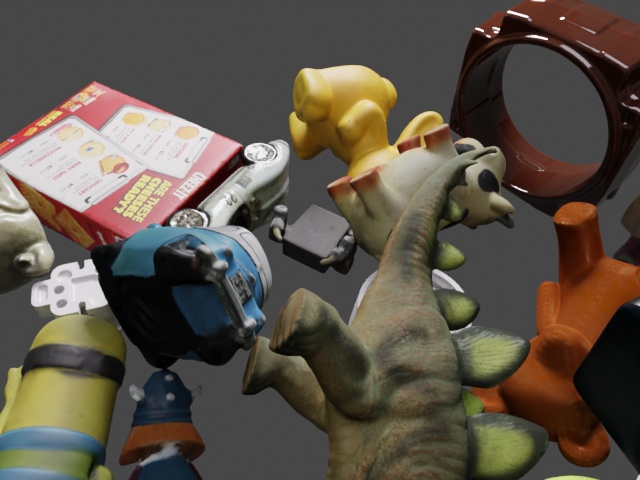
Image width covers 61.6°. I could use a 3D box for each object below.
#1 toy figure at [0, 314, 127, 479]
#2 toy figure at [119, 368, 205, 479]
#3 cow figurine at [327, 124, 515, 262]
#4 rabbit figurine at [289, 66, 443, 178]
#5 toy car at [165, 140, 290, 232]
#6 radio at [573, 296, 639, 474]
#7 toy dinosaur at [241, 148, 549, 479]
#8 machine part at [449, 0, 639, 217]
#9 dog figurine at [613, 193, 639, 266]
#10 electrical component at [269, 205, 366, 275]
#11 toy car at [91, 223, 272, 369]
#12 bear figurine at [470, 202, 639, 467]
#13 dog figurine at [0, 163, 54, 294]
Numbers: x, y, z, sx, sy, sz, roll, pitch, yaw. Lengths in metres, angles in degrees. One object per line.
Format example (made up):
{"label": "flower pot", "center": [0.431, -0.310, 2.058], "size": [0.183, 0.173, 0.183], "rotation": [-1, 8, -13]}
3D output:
{"label": "toy figure", "center": [-0.184, 0.138, 0.380], "size": [0.082, 0.089, 0.180], "rotation": [35, 34, -31]}
{"label": "toy figure", "center": [-0.112, 0.166, 0.382], "size": [0.058, 0.064, 0.155], "rotation": [-32, 46, 14]}
{"label": "cow figurine", "center": [0.115, -0.043, 0.529], "size": [0.195, 0.127, 0.086], "rotation": [-31, 14, -28]}
{"label": "rabbit figurine", "center": [0.053, -0.099, 0.609], "size": [0.162, 0.121, 0.173], "rotation": [-7, 63, -21]}
{"label": "toy car", "center": [-0.086, -0.026, 0.540], "size": [0.056, 0.073, 0.202], "rotation": [27, 53, 17]}
{"label": "radio", "center": [0.250, 0.135, 0.287], "size": [0.073, 0.131, 0.230], "rotation": [-23, 58, -9]}
{"label": "toy dinosaur", "center": [0.048, 0.111, 0.367], "size": [0.198, 0.105, 0.471], "rotation": [20, 69, -16]}
{"label": "machine part", "center": [0.245, -0.139, 0.575], "size": [0.087, 0.201, 0.201], "rotation": [-35, 59, -25]}
{"label": "dog figurine", "center": [0.404, -0.035, 0.517], "size": [0.219, 0.191, 0.109], "rotation": [-34, 51, -11]}
{"label": "electrical component", "center": [-0.002, -0.003, 0.544], "size": [0.102, 0.045, 0.078], "rotation": [30, 55, 21]}
{"label": "toy car", "center": [-0.092, 0.029, 0.408], "size": [0.162, 0.109, 0.103], "rotation": [-11, 20, 45]}
{"label": "bear figurine", "center": [0.214, 0.071, 0.443], "size": [0.196, 0.131, 0.120], "rotation": [-32, 36, -32]}
{"label": "dog figurine", "center": [-0.344, 0.018, 0.438], "size": [0.173, 0.121, 0.190], "rotation": [16, 36, 34]}
